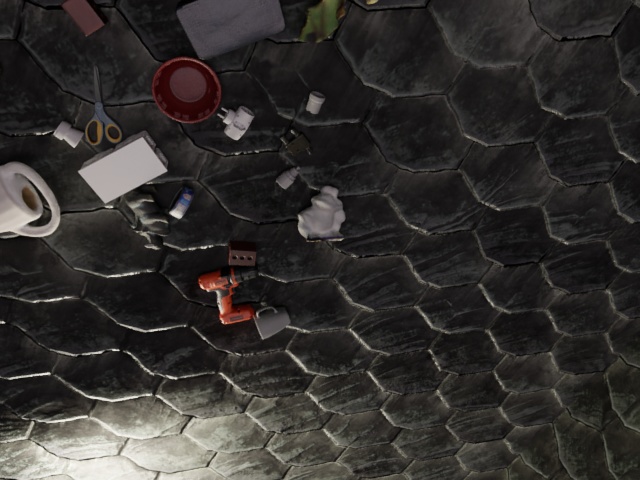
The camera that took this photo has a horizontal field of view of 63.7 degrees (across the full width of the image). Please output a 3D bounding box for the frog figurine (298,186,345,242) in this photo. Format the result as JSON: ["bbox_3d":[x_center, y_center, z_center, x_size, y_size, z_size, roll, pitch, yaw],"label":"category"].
[{"bbox_3d":[0.005,-0.075,1.480,0.137,0.122,0.160,-2,86,0],"label":"frog figurine"}]

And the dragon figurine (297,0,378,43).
[{"bbox_3d":[-0.018,-0.551,1.133,0.412,0.124,0.237,-22,129,-15],"label":"dragon figurine"}]

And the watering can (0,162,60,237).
[{"bbox_3d":[-0.801,-0.134,1.262,0.224,0.106,0.341,-22,123,4],"label":"watering can"}]
